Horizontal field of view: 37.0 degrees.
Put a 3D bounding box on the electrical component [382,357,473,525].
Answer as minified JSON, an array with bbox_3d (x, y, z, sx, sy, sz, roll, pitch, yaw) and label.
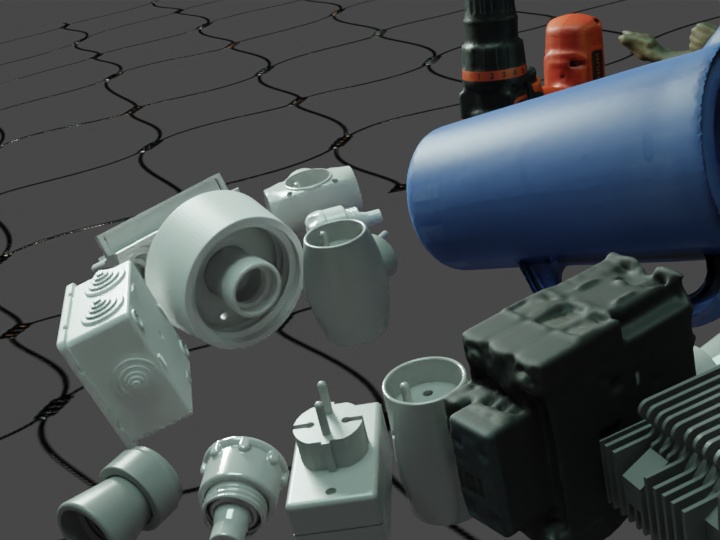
[{"bbox_3d":[0.040,0.080,0.572,0.043,0.077,0.079,-11,26,5],"label":"electrical component"}]

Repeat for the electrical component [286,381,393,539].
[{"bbox_3d":[-0.013,0.095,0.568,0.047,0.075,0.083,-9,26,7],"label":"electrical component"}]

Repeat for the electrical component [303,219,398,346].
[{"bbox_3d":[0.000,0.000,0.750,0.044,0.077,0.079,6,32,34],"label":"electrical component"}]

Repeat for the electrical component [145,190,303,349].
[{"bbox_3d":[-0.088,0.004,0.755,0.108,0.108,0.060,-28,36,-28],"label":"electrical component"}]

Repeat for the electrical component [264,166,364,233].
[{"bbox_3d":[-0.044,-0.066,0.939,0.077,0.044,0.079,-17,26,-8],"label":"electrical component"}]

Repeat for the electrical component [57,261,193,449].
[{"bbox_3d":[-0.148,0.052,0.693,0.048,0.099,0.099,-26,26,2],"label":"electrical component"}]

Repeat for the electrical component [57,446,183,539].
[{"bbox_3d":[-0.131,0.129,0.590,0.045,0.045,0.055,6,32,34],"label":"electrical component"}]

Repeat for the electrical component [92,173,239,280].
[{"bbox_3d":[-0.148,-0.015,0.862,0.121,0.078,0.063,-33,11,-35],"label":"electrical component"}]

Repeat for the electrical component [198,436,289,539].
[{"bbox_3d":[-0.066,0.123,0.574,0.048,0.048,0.062,-7,34,12],"label":"electrical component"}]

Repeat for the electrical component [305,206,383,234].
[{"bbox_3d":[-0.012,-0.036,0.878,0.061,0.035,0.035,-16,26,-11],"label":"electrical component"}]

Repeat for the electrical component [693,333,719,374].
[{"bbox_3d":[0.191,0.059,0.583,0.055,0.045,0.045,-21,27,-15],"label":"electrical component"}]
